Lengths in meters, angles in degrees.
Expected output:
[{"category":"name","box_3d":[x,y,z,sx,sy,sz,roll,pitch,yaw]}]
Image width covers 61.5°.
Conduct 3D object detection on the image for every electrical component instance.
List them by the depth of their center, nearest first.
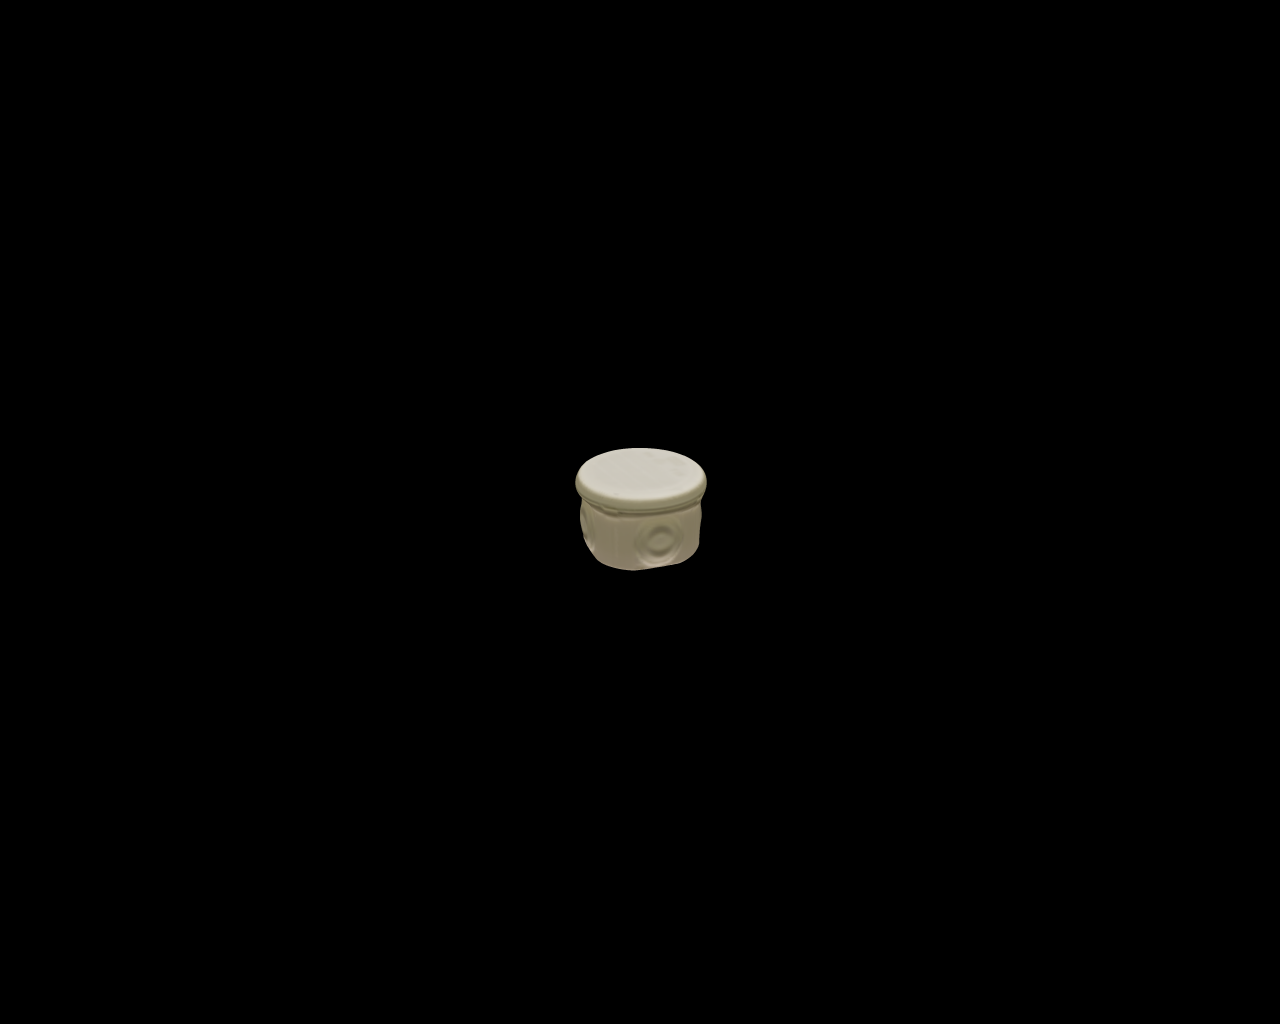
[{"category":"electrical component","box_3d":[0.001,-0.003,0.650,0.080,0.050,0.080,0,27,0]}]
